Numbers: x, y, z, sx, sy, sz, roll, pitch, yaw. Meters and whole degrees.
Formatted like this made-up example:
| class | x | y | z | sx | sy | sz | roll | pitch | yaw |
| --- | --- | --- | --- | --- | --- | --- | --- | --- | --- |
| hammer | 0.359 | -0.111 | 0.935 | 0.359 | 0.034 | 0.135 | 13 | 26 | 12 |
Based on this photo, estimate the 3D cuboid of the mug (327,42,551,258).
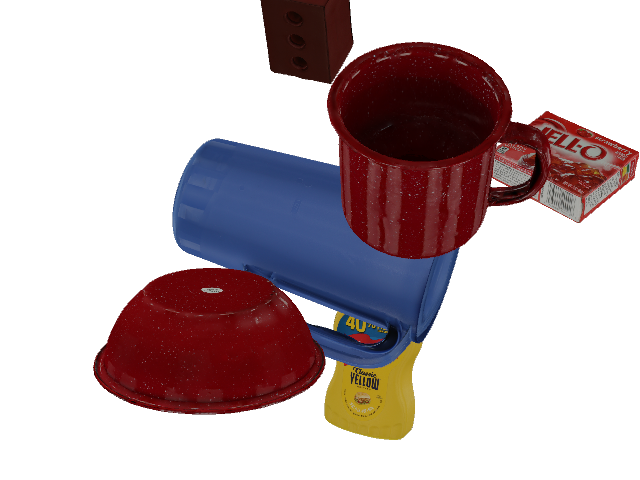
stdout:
| class | x | y | z | sx | sy | sz | roll | pitch | yaw |
| --- | --- | --- | --- | --- | --- | --- | --- | --- | --- |
| mug | 0.063 | -0.044 | 0.567 | 0.117 | 0.093 | 0.081 | 4 | -39 | 6 |

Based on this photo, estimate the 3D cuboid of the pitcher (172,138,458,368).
| class | x | y | z | sx | sy | sz | roll | pitch | yaw |
| --- | --- | --- | --- | --- | --- | --- | --- | --- | --- |
| pitcher | -0.005 | 0.001 | 0.928 | 0.243 | 0.145 | 0.149 | 17 | 20 | 15 |

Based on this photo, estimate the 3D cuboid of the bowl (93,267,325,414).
| class | x | y | z | sx | sy | sz | roll | pitch | yaw |
| --- | --- | --- | --- | --- | --- | --- | --- | --- | --- |
| bowl | -0.076 | 0.059 | 0.737 | 0.162 | 0.055 | 0.162 | 1 | 18 | -1 |

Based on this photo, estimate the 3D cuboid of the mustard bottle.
| class | x | y | z | sx | sy | sz | roll | pitch | yaw |
| --- | --- | --- | --- | --- | --- | --- | --- | --- | --- |
| mustard bottle | 0.060 | 0.111 | 1.137 | 0.096 | 0.192 | 0.058 | 12 | 14 | 24 |

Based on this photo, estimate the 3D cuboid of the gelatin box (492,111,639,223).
| class | x | y | z | sx | sy | sz | roll | pitch | yaw |
| --- | --- | --- | --- | --- | --- | --- | --- | --- | --- |
| gelatin box | 0.188 | -0.060 | 0.828 | 0.073 | 0.030 | 0.089 | -34 | 49 | -29 |

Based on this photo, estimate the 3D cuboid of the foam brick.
| class | x | y | z | sx | sy | sz | roll | pitch | yaw |
| --- | --- | --- | --- | --- | --- | --- | --- | --- | --- |
| foam brick | -0.009 | -0.166 | 0.802 | 0.053 | 0.051 | 0.078 | 14 | -35 | 16 |
